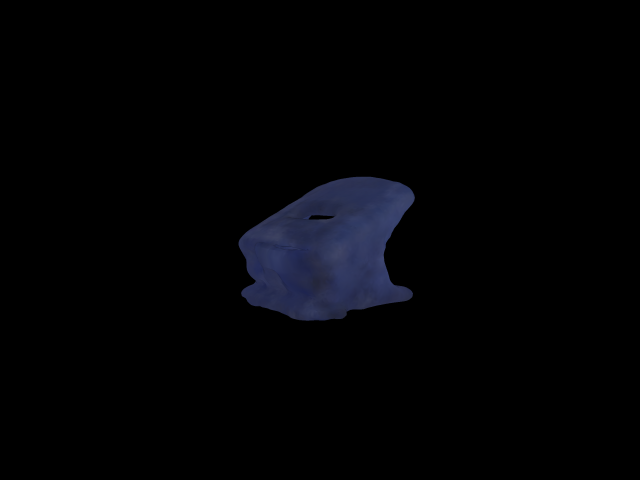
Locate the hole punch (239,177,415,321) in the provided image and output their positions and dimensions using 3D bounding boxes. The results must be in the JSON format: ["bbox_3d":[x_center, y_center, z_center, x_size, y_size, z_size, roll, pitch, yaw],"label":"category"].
[{"bbox_3d":[0.004,0.001,0.400,0.101,0.091,0.108,-5,8,-40],"label":"hole punch"}]
